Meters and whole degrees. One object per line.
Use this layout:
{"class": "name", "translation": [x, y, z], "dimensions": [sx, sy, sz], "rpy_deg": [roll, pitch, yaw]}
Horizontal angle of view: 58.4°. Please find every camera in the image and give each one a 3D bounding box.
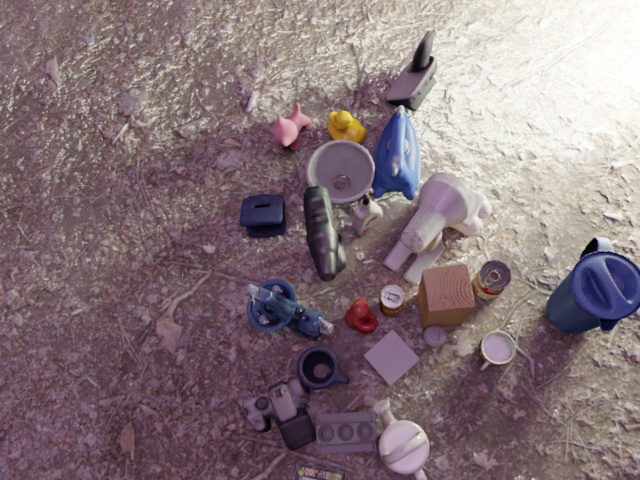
{"class": "camera", "translation": [-0.078, 0.381, 1.220], "dimensions": [0.143, 0.101, 0.136], "rpy_deg": [-25, 71, -2]}

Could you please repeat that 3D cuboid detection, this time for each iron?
{"class": "iron", "translation": [0.185, -0.231, 1.372], "dimensions": [0.118, 0.141, 0.258], "rpy_deg": [4, 72, 8]}

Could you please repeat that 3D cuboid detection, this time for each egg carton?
{"class": "egg carton", "translation": [0.321, -0.078, 1.345], "dimensions": [0.150, 0.069, 0.107], "rpy_deg": [28, 77, 14]}

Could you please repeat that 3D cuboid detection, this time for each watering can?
{"class": "watering can", "translation": [0.160, 0.405, 1.137], "dimensions": [0.172, 0.194, 0.101], "rpy_deg": [37, 79, 16]}

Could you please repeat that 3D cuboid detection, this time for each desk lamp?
{"class": "desk lamp", "translation": [0.238, -0.023, 1.259], "dimensions": [0.117, 0.214, 0.203], "rpy_deg": [34, 78, 16]}

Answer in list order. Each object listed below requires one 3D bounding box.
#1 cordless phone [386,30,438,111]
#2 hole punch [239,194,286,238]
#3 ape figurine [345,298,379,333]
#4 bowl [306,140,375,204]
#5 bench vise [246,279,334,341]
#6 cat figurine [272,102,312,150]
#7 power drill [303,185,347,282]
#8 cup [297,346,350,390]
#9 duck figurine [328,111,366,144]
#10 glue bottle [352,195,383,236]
{"class": "cordless phone", "translation": [0.229, -0.419, 1.406], "dimensions": [0.094, 0.185, 0.148], "rpy_deg": [27, 77, 14]}
{"class": "hole punch", "translation": [-0.139, -0.066, 1.379], "dimensions": [0.108, 0.091, 0.101], "rpy_deg": [-5, 71, 5]}
{"class": "ape figurine", "translation": [0.092, 0.166, 1.277], "dimensions": [0.076, 0.092, 0.078], "rpy_deg": [0, 72, 6]}
{"class": "bowl", "translation": [0.051, -0.155, 1.396], "dimensions": [0.167, 0.075, 0.167], "rpy_deg": [-2, 72, 6]}
{"class": "bench vise", "translation": [-0.071, 0.140, 1.235], "dimensions": [0.207, 0.220, 0.121], "rpy_deg": [3, 72, 7]}
{"class": "cat figurine", "translation": [-0.076, -0.283, 1.429], "dimensions": [0.067, 0.118, 0.128], "rpy_deg": [22, 76, 13]}
{"class": "power drill", "translation": [0.012, 0.005, 1.277], "dimensions": [0.075, 0.208, 0.229], "rpy_deg": [-11, 71, 3]}
{"class": "cup", "translation": [0.013, 0.287, 1.244], "dimensions": [0.117, 0.095, 0.092], "rpy_deg": [21, 75, 12]}
{"class": "duck figurine", "translation": [0.066, -0.287, 1.432], "dimensions": [0.104, 0.086, 0.077], "rpy_deg": [28, 77, 14]}
{"class": "glue bottle", "translation": [0.107, -0.065, 1.308], "dimensions": [0.078, 0.173, 0.037], "rpy_deg": [-40, 72, -7]}
